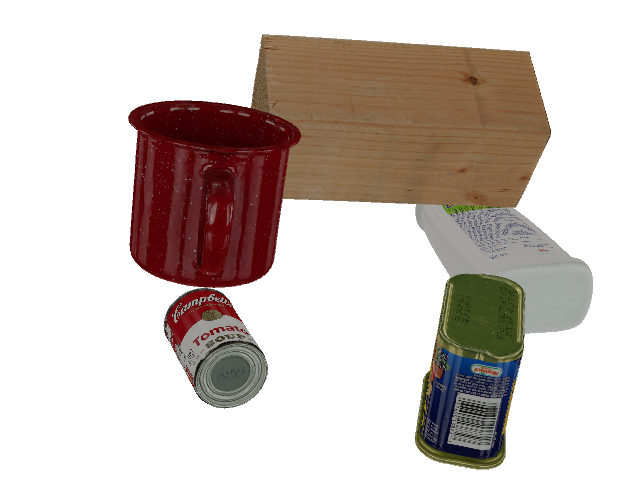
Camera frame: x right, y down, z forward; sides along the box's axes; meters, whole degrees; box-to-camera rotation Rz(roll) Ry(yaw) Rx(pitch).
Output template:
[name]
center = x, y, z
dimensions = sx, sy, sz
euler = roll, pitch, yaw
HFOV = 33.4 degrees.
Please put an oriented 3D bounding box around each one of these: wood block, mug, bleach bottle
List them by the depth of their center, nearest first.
[mug]
center = -0.059, -0.021, 0.576
dimensions = 0.093, 0.081, 0.117
euler = 3, 21, -14
[wood block]
center = 0.055, -0.089, 0.807
dimensions = 0.206, 0.091, 0.090
euler = 2, -37, -10
[bleach bottle]
center = 0.156, -0.003, 0.998
dimensions = 0.102, 0.068, 0.251
euler = -3, 26, -11

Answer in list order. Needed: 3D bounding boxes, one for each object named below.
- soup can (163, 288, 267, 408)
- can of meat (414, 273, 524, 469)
[soup can]
center = -0.094, 0.095, 0.951
dimensions = 0.068, 0.068, 0.102
euler = 0, 24, -24
[can of meat]
center = 0.097, 0.079, 0.678
dimensions = 0.057, 0.084, 0.102
euler = 10, 28, 6
